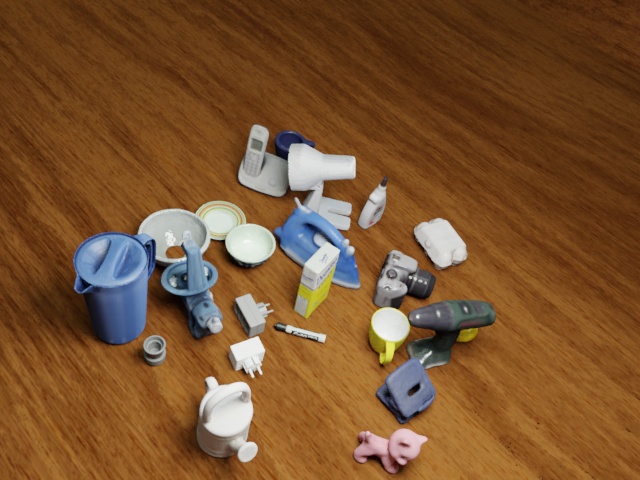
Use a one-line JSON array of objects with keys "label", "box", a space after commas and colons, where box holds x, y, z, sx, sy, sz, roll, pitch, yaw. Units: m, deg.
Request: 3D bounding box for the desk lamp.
[{"label": "desk lamp", "box": [0.004, -0.147, 1.505, 0.203, 0.213, 0.118, 11, 49, -5]}]

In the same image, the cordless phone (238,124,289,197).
[{"label": "cordless phone", "box": [-0.138, -0.215, 1.543, 0.147, 0.185, 0.094, 19, 48, 1]}]

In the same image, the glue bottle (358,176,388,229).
[{"label": "glue bottle", "box": [0.152, -0.106, 1.537, 0.037, 0.173, 0.078, 39, 52, 18]}]

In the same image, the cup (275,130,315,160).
[{"label": "cup", "box": [-0.077, -0.253, 1.652, 0.118, 0.095, 0.091, -1, 51, -15]}]

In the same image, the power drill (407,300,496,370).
[{"label": "power drill", "box": [0.272, 0.206, 1.282, 0.230, 0.208, 0.075, -9, 53, -21]}]

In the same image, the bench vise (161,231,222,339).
[{"label": "bench vise", "box": [-0.255, 0.092, 1.229, 0.207, 0.220, 0.122, 38, 52, 18]}]

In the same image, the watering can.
[{"label": "watering can", "box": [-0.170, 0.329, 1.068, 0.172, 0.194, 0.101, 36, 51, 16]}]

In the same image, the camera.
[{"label": "camera", "box": [0.216, 0.102, 1.426, 0.136, 0.101, 0.143, 20, 48, 3]}]

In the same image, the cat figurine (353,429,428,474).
[{"label": "cat figurine", "box": [0.142, 0.407, 1.137, 0.128, 0.118, 0.067, 17, 48, 0]}]

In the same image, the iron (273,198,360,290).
[{"label": "iron", "box": [0.013, 0.005, 1.427, 0.258, 0.141, 0.119, 36, 51, 16]}]

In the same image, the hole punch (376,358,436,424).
[{"label": "hole punch", "box": [0.194, 0.324, 1.239, 0.109, 0.091, 0.101, -28, 62, -32]}]

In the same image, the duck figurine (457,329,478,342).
[{"label": "duck figurine", "box": [0.340, 0.195, 1.391, 0.104, 0.086, 0.078, 29, 49, 10]}]

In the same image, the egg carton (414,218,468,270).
[{"label": "egg carton", "box": [0.325, 0.009, 1.555, 0.107, 0.069, 0.150, -15, 56, -26]}]

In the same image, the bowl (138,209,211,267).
[{"label": "bowl", "box": [-0.348, 0.008, 1.372, 0.167, 0.075, 0.167, 8, 49, -9]}]
